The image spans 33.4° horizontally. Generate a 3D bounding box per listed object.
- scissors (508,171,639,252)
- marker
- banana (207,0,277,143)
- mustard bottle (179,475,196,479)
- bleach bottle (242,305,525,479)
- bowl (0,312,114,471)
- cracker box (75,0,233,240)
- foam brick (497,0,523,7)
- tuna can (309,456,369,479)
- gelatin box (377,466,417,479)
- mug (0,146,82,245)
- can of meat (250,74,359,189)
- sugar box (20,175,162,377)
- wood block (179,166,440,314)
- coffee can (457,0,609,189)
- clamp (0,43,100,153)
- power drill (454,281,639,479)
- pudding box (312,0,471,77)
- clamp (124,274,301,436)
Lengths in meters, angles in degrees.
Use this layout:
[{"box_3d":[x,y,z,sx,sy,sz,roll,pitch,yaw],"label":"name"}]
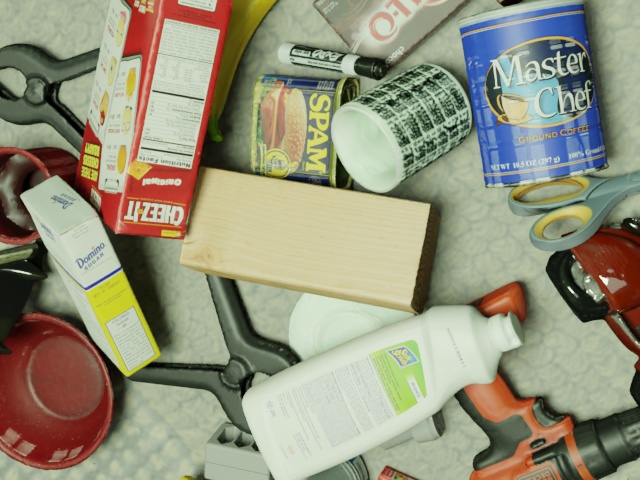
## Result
[{"box_3d":[0.255,-0.034,0.881,0.202,0.096,0.016,-6,133,19],"label":"scissors"},{"box_3d":[0.011,-0.157,0.933,0.121,0.020,0.020,18,106,41],"label":"marker"},{"box_3d":[-0.069,-0.187,0.965,0.070,0.037,0.198,32,102,28],"label":"banana"},{"box_3d":[-0.067,0.305,1.027,0.192,0.058,0.096,32,148,8],"label":"mustard bottle"},{"box_3d":[0.060,0.127,0.917,0.251,0.068,0.102,-25,92,23],"label":"bleach bottle"},{"box_3d":[-0.269,0.146,1.075,0.162,0.055,0.162,3,100,17],"label":"bowl"},{"box_3d":[-0.149,-0.125,0.939,0.072,0.164,0.214,7,104,-26],"label":"cracker box"},{"box_3d":[0.157,-0.227,0.876,0.053,0.078,0.051,-37,86,18],"label":"foam brick"},{"box_3d":[0.003,0.232,1.021,0.086,0.033,0.086,3,100,16],"label":"tuna can"},{"box_3d":[0.078,0.269,1.007,0.073,0.030,0.089,22,104,12],"label":"gelatin box"},{"box_3d":[-0.287,-0.053,1.033,0.117,0.081,0.093,33,106,9],"label":"mug"},{"box_3d":[-0.014,-0.098,0.960,0.084,0.057,0.102,7,101,18],"label":"can of meat"},{"box_3d":[-0.208,0.034,0.981,0.093,0.048,0.176,36,149,45],"label":"sugar box"},{"box_3d":[-0.006,0.002,0.944,0.206,0.090,0.091,10,84,13],"label":"wood block"},{"box_3d":[0.175,-0.120,0.875,0.103,0.102,0.140,-9,97,17],"label":"coffee can"},{"box_3d":[-0.265,-0.135,1.037,0.171,0.039,0.120,6,96,13],"label":"clamp"},{"box_3d":[0.185,0.135,0.938,0.185,0.057,0.187,-28,90,19],"label":"power drill"},{"box_3d":[0.065,-0.209,0.926,0.114,0.039,0.090,-41,88,19],"label":"pudding box"},{"box_3d":[-0.087,0.129,1.028,0.210,0.036,0.165,45,108,9],"label":"clamp"}]
